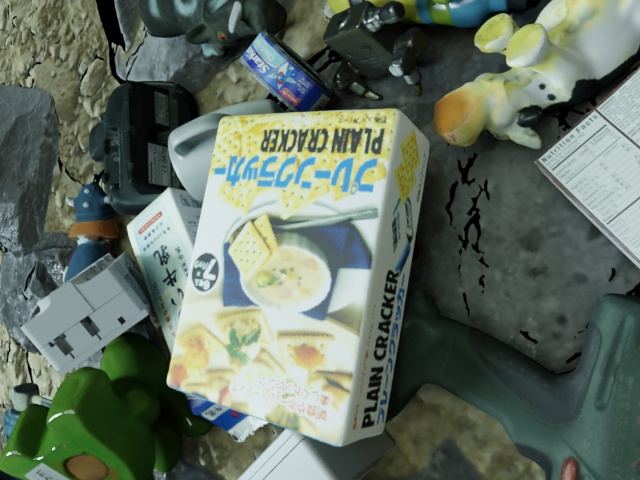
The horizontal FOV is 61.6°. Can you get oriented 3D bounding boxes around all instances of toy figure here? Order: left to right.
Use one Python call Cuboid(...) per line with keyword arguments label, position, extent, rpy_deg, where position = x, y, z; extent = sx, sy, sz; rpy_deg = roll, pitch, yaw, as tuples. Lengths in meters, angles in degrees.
Cuboid(label="toy figure", position=(-0.268, 0.011, 0.631), extent=(0.058, 0.064, 0.154), rpy_deg=(155, 117, -66))
Cuboid(label="toy figure", position=(0.084, -0.208, 0.427), extent=(0.180, 0.082, 0.089), rpy_deg=(23, 97, 28))

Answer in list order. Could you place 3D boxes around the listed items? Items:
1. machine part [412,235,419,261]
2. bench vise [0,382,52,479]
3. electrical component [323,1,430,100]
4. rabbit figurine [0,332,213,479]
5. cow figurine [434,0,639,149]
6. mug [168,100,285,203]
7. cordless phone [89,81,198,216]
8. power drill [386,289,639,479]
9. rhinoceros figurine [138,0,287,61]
Cuboid(label="machine part", position=(-0.001, -0.001, 0.473), extent=(0.180, 0.056, 0.179), rpy_deg=(-2, 85, 32))
Cuboid(label="bench vise", position=(-0.347, 0.275, 0.561), extent=(0.129, 0.240, 0.223), rpy_deg=(23, 114, 27))
Cuboid(label="electrical component", position=(0.045, -0.153, 0.445), extent=(0.102, 0.078, 0.045), rpy_deg=(12, 79, 50))
Cuboid(label="rabbit figurine", position=(-0.184, 0.160, 0.524), extent=(0.159, 0.170, 0.121), rpy_deg=(37, 113, -17))
Cuboid(label="cow figurine", position=(0.161, -0.121, 0.374), extent=(0.167, 0.098, 0.068), rpy_deg=(-46, 34, 26))
Cuboid(label="mug", position=(-0.083, -0.094, 0.507), extent=(0.107, 0.109, 0.081), rpy_deg=(-22, 69, 14))
Cuboid(label="cordless phone", position=(-0.221, -0.094, 0.613), extent=(0.184, 0.088, 0.146), rpy_deg=(-10, 81, 41))
Cuboid(label="power drill", position=(0.133, 0.135, 0.367), extent=(0.208, 0.086, 0.232), rpy_deg=(19, 95, 35))
Cuboid(label="rhinoceros figurine", position=(-0.118, -0.244, 0.556), extent=(0.191, 0.073, 0.112), rpy_deg=(16, 93, 31))
